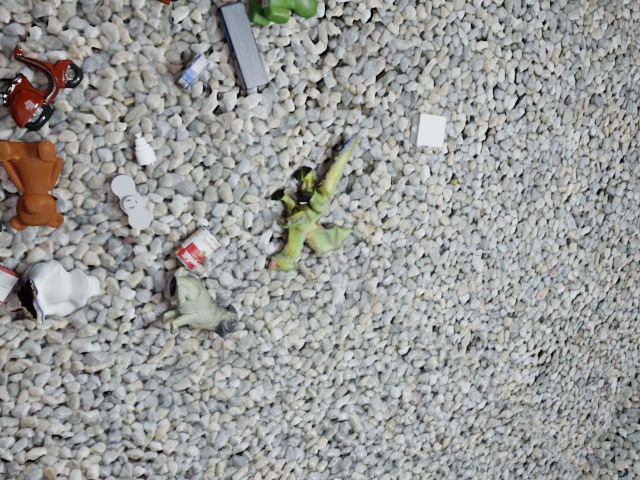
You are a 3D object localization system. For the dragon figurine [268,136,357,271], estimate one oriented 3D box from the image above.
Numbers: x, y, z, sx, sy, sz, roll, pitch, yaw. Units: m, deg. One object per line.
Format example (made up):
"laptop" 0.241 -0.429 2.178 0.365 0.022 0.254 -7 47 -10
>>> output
"dragon figurine" 0.004 -0.071 1.411 0.412 0.124 0.238 -43 131 -8

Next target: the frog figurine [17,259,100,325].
"frog figurine" -0.602 0.108 1.190 0.161 0.122 0.136 -29 106 -53
